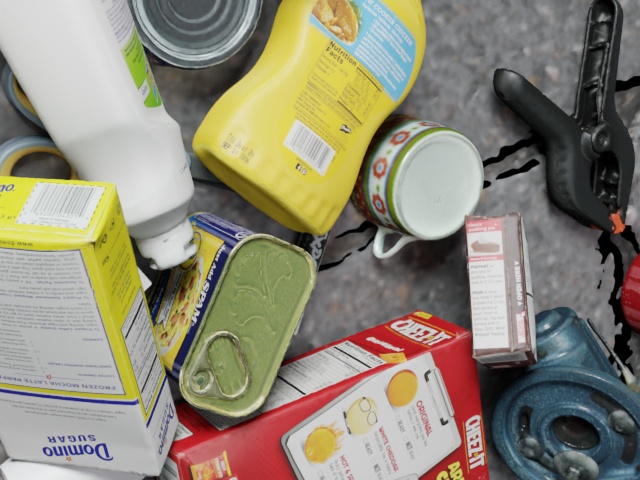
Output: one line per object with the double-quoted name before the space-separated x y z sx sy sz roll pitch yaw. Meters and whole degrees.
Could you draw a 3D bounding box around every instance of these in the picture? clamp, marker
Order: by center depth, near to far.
"marker" -0.004 0.001 0.678 0.020 0.020 0.121 17 94 -32
"clamp" 0.178 -0.074 0.753 0.120 0.039 0.171 -25 114 -22

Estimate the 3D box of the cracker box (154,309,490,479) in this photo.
"cracker box" 0.004 0.157 0.693 0.213 0.072 0.164 -19 112 -26

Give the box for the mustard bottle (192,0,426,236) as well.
"mustard bottle" 0.011 -0.105 0.630 0.096 0.058 0.191 37 76 -30

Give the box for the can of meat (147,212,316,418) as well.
"can of meat" -0.059 0.039 0.618 0.057 0.084 0.102 22 91 -32

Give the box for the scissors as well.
"scissors" -0.101 -0.032 0.615 0.201 0.016 0.096 34 85 -32

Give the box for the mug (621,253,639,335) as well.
"mug" 0.299 0.045 0.829 0.117 0.082 0.093 -8 106 -28

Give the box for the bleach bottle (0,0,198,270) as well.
"bleach bottle" -0.120 -0.095 0.521 0.068 0.102 0.251 -17 113 9

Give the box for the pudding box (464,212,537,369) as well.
"pudding box" 0.119 0.036 0.696 0.039 0.113 0.090 -5 79 11

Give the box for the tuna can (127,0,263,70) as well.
"tuna can" -0.075 -0.138 0.592 0.086 0.034 0.086 -8 106 -28

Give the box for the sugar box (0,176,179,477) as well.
"sugar box" -0.133 0.048 0.542 0.176 0.093 0.048 84 15 -44
